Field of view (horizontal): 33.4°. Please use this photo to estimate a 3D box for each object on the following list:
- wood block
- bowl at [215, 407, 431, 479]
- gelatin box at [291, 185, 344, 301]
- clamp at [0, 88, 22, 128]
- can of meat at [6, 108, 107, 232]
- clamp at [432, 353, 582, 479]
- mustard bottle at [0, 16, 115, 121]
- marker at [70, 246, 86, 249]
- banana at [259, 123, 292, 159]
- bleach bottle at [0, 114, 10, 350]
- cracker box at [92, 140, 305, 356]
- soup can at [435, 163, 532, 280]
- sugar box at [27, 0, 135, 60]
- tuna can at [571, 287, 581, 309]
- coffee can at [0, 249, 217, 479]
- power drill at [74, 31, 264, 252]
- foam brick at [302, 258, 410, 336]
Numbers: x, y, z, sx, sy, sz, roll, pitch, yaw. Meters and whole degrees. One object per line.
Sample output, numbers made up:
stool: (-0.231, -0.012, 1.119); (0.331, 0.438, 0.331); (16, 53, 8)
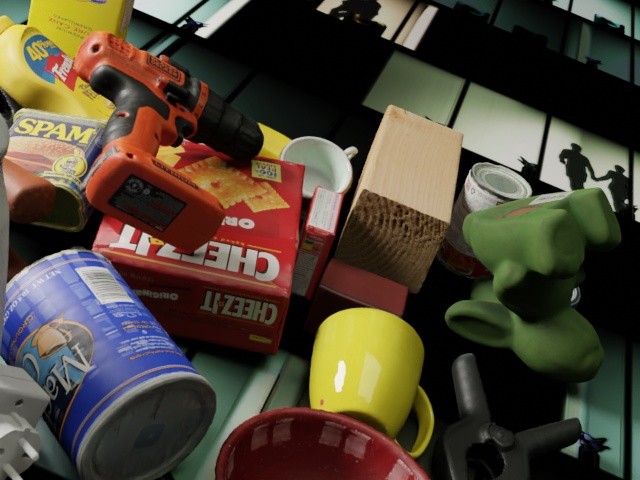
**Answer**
wood block: (0.084, -0.046, 1.091); (0.091, 0.090, 0.206); (21, 31, -1)
bowl: (0.001, 0.188, 0.718); (0.162, 0.055, 0.162); (15, 32, -10)
gelatin box: (-0.006, 0.001, 0.976); (0.030, 0.073, 0.089); (18, 28, -4)
clamp: (-0.317, -0.091, 0.972); (0.164, 0.036, 0.210); (8, 37, -22)
can of meat: (-0.225, -0.058, 0.890); (0.102, 0.057, 0.084); (10, 47, 12)
clamp: (0.147, 0.167, 0.853); (0.120, 0.039, 0.171); (21, 38, 7)
mustard bottle: (-0.254, -0.147, 1.014); (0.191, 0.058, 0.096); (42, 24, -6)
marker: (-0.209, 0.043, 0.848); (0.020, 0.020, 0.121); (19, 31, -4)
banana: (-0.078, -0.099, 1.130); (0.197, 0.037, 0.069); (18, 50, -4)
bleach bottle: (-0.233, 0.006, 0.669); (0.103, 0.251, 0.067); (37, 35, 23)
cracker box: (-0.102, -0.006, 0.924); (0.164, 0.072, 0.213); (11, 32, -4)
soup can: (0.164, -0.019, 1.085); (0.068, 0.102, 0.068); (16, 32, -10)
sugar box: (-0.241, -0.208, 1.060); (0.093, 0.176, 0.048); (20, 29, 0)
tuna can: (0.217, 0.052, 1.073); (0.086, 0.034, 0.086); (15, 32, -10)
coffee can: (-0.151, 0.088, 0.735); (0.102, 0.103, 0.140); (-11, 44, -41)
power drill: (-0.120, -0.076, 0.876); (0.184, 0.057, 0.187); (26, 31, -27)
foam brick: (0.031, 0.061, 0.934); (0.078, 0.053, 0.051); (22, 31, 0)
